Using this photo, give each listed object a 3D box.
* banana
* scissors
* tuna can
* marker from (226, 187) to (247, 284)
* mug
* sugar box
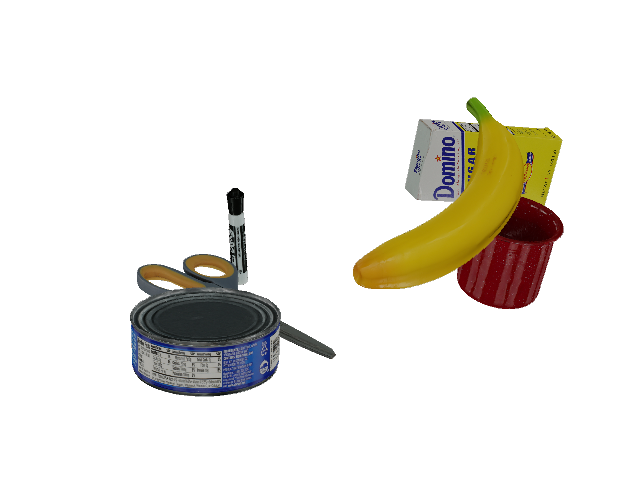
[{"bbox_3d":[0.094,-0.022,0.733,0.070,0.037,0.197,24,50,16],"label":"banana"},{"bbox_3d":[-0.060,0.050,0.900,0.202,0.016,0.096,16,26,21],"label":"scissors"},{"bbox_3d":[-0.065,0.057,0.611,0.086,0.034,0.086,1,18,-1],"label":"tuna can"},{"bbox_3d":[-0.092,-0.005,1.178,0.020,0.121,0.020,0,34,0],"label":"marker"},{"bbox_3d":[0.174,0.006,1.038,0.093,0.081,0.117,-6,35,-23],"label":"mug"},{"bbox_3d":[0.197,-0.093,1.294,0.176,0.093,0.048,0,26,-20],"label":"sugar box"}]
